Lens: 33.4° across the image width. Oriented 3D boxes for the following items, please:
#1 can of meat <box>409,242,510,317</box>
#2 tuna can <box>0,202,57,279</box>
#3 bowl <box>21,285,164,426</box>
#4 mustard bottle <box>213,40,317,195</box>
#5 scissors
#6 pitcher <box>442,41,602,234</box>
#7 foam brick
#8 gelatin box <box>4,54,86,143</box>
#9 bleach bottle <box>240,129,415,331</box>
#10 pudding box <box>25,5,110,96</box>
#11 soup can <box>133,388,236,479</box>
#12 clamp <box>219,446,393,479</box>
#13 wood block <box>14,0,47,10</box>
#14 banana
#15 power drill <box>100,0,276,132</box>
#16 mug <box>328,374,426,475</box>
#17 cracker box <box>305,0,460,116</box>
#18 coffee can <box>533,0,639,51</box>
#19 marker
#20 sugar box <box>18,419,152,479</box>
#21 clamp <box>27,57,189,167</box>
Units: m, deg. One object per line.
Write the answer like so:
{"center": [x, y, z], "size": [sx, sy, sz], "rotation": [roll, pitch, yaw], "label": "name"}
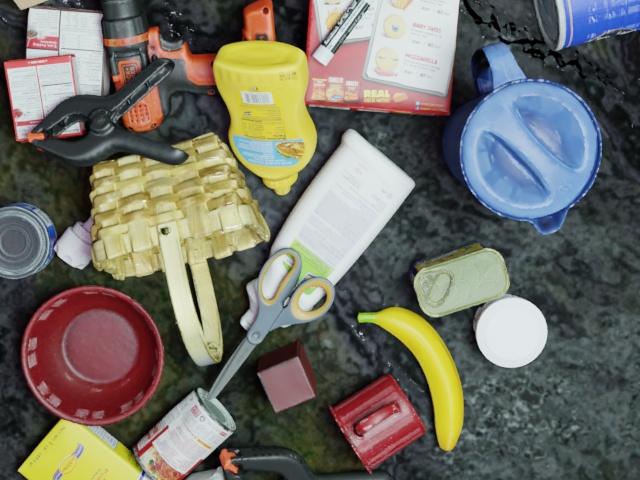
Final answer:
{"center": [0.153, 0.042, 1.201], "size": [0.102, 0.084, 0.057], "rotation": [-18, 97, 1], "label": "can of meat"}
{"center": [-0.345, 0.001, 1.214], "size": [0.086, 0.034, 0.086], "rotation": [0, 97, -1], "label": "tuna can"}
{"center": [-0.255, 0.127, 1.221], "size": [0.162, 0.055, 0.162], "rotation": [0, 97, -1], "label": "bowl"}
{"center": [-0.053, -0.123, 1.153], "size": [0.096, 0.058, 0.191], "rotation": [4, 137, 12], "label": "mustard bottle"}
{"center": [-0.051, 0.105, 1.192], "size": [0.096, 0.016, 0.202], "rotation": [19, 106, -5], "label": "scissors"}
{"center": [0.191, -0.107, 1.103], "size": [0.145, 0.243, 0.149], "rotation": [25, 96, -4], "label": "pitcher"}
{"center": [-0.038, 0.155, 1.217], "size": [0.053, 0.078, 0.051], "rotation": [-23, 98, 4], "label": "foam brick"}
{"center": [-0.298, -0.154, 1.160], "size": [0.073, 0.030, 0.089], "rotation": [-6, 101, 0], "label": "gelatin box"}
{"center": [-0.008, 0.001, 1.206], "size": [0.102, 0.068, 0.251], "rotation": [40, 97, -4], "label": "bleach bottle"}
{"center": [-0.280, -0.202, 1.188], "size": [0.090, 0.039, 0.113], "rotation": [4, 100, -2], "label": "pudding box"}
{"center": [-0.156, 0.228, 1.229], "size": [0.102, 0.068, 0.068], "rotation": [-43, 96, 3], "label": "soup can"}
{"center": [-0.024, 0.289, 1.230], "size": [0.164, 0.036, 0.209], "rotation": [-47, 116, 1], "label": "clamp"}
{"center": [-0.248, -0.336, 1.132], "size": [0.206, 0.091, 0.090], "rotation": [-20, 70, 2], "label": "wood block"}
{"center": [0.123, 0.150, 1.241], "size": [0.070, 0.037, 0.198], "rotation": [-31, 96, 19], "label": "banana"}
{"center": [-0.141, -0.216, 1.162], "size": [0.187, 0.057, 0.184], "rotation": [-6, 116, 1], "label": "power drill"}
{"center": [0.066, 0.204, 1.208], "size": [0.081, 0.117, 0.093], "rotation": [-33, 74, -2], "label": "mug"}
{"center": [0.068, -0.248, 1.171], "size": [0.164, 0.072, 0.214], "rotation": [4, 96, -2], "label": "cracker box"}
{"center": [0.311, -0.271, 1.155], "size": [0.140, 0.103, 0.103], "rotation": [-13, 97, 0], "label": "coffee can"}
{"center": [0.035, -0.237, 1.125], "size": [0.020, 0.020, 0.121], "rotation": [37, 95, -5], "label": "marker"}
{"center": [-0.253, 0.285, 1.246], "size": [0.176, 0.048, 0.093], "rotation": [40, 95, -4], "label": "sugar box"}
{"center": [-0.218, -0.113, 1.120], "size": [0.171, 0.039, 0.120], "rotation": [-21, 67, 5], "label": "clamp"}
